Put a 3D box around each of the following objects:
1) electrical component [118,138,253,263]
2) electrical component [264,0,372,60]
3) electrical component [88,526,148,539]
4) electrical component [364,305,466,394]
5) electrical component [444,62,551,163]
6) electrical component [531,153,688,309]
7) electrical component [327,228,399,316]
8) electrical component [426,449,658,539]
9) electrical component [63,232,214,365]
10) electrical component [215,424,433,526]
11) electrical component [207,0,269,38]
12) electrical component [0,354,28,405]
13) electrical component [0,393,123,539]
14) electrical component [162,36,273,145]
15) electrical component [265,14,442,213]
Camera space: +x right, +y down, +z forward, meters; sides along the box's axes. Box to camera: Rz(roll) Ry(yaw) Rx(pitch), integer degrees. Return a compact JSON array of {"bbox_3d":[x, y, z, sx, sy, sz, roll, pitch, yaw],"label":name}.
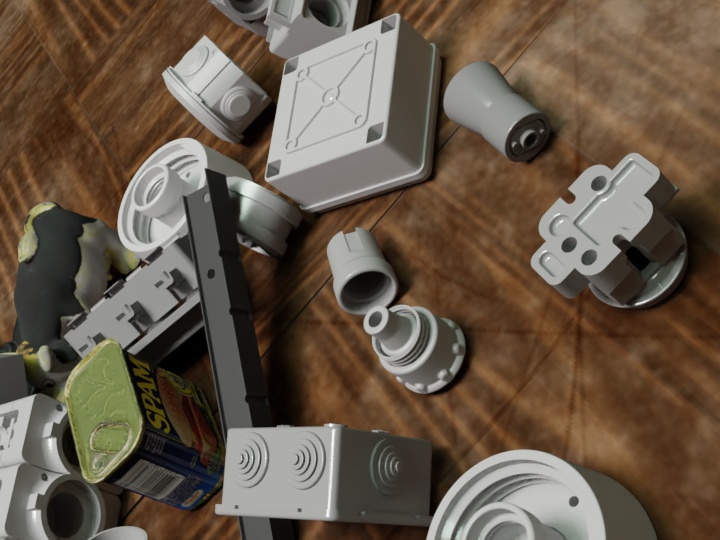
[{"bbox_3d":[-0.142,-0.051,0.836,0.108,0.060,0.108,-22,52,31],"label":"electrical component"},{"bbox_3d":[-0.032,-0.223,0.838,0.063,0.079,0.121,-33,42,54],"label":"electrical component"},{"bbox_3d":[-0.147,0.208,0.677,0.043,0.043,0.081,10,116,45],"label":"electrical component"},{"bbox_3d":[0.028,0.040,0.622,0.048,0.062,0.048,-23,51,31],"label":"electrical component"},{"bbox_3d":[0.087,-0.096,0.669,0.044,0.044,0.065,-48,47,8],"label":"electrical component"},{"bbox_3d":[0.135,-0.014,0.560,0.078,0.057,0.058,-48,43,9],"label":"electrical component"},{"bbox_3d":[0.000,0.000,0.690,0.040,0.040,0.046,-40,39,17],"label":"electrical component"},{"bbox_3d":[0.080,0.138,0.513,0.108,0.060,0.108,-23,52,31],"label":"electrical component"},{"bbox_3d":[-0.152,0.030,0.783,0.121,0.063,0.078,-38,5,20],"label":"electrical component"},{"bbox_3d":[-0.017,0.113,0.592,0.100,0.100,0.048,-8,73,40],"label":"electrical component"},{"bbox_3d":[-0.076,-0.284,0.899,0.150,0.089,0.062,-55,42,1],"label":"electrical component"},{"bbox_3d":[-0.293,0.142,0.788,0.062,0.089,0.150,-3,94,43],"label":"electrical component"},{"bbox_3d":[-0.218,0.172,0.745,0.062,0.089,0.150,-18,54,34],"label":"electrical component"},{"bbox_3d":[-0.113,-0.142,0.853,0.051,0.080,0.080,-46,43,4],"label":"electrical component"},{"bbox_3d":[-0.004,-0.106,0.747,0.109,0.056,0.108,-15,56,36],"label":"electrical component"}]
